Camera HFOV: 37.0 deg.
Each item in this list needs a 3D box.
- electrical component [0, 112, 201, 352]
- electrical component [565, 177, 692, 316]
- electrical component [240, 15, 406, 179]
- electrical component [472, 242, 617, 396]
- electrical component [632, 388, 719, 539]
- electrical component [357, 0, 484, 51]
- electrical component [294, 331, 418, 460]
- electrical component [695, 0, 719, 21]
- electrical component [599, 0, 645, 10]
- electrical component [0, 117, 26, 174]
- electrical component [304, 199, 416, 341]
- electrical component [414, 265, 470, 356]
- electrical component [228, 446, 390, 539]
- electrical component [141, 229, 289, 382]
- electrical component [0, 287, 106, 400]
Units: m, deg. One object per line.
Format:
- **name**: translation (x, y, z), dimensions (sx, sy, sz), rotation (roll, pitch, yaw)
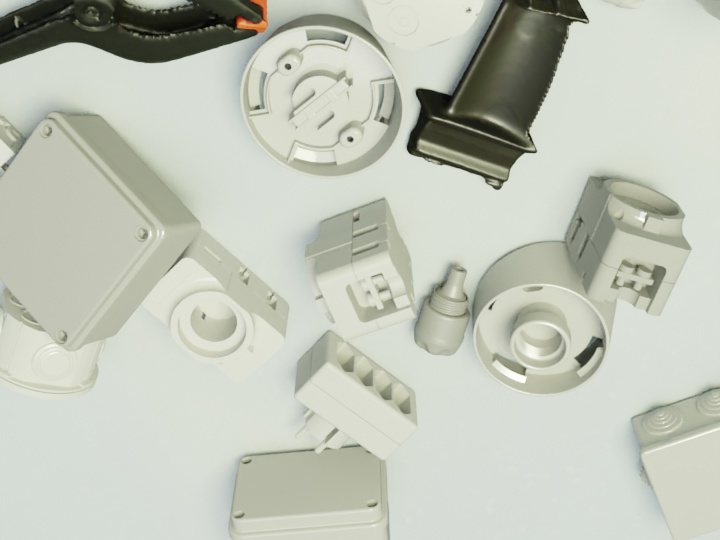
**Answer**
- **electrical component**: translation (-0.175, -0.025, 0.677), dimensions (0.108, 0.056, 0.108), rotation (46, 111, 11)
- **electrical component**: translation (0.169, -0.021, 0.681), dimensions (0.050, 0.089, 0.055), rotation (15, 116, -7)
- **electrical component**: translation (-0.023, -0.106, 0.654), dimensions (0.099, 0.064, 0.099), rotation (0, 116, 0)
- **electrical component**: translation (0.125, 0.035, 0.734), dimensions (0.099, 0.064, 0.099), rotation (5, 121, 9)
- **electrical component**: translation (0.253, 0.138, 0.782), dimensions (0.100, 0.048, 0.099), rotation (-21, 114, 11)
- **electrical component**: translation (0.035, -0.171, 0.628), dimensions (0.080, 0.051, 0.080), rotation (0, 117, 0)
- **electrical component**: translation (-0.015, 0.101, 0.766), dimensions (0.083, 0.047, 0.075), rotation (37, 111, -17)
- **electrical component**: translation (0.196, -0.186, 0.588), dimensions (0.109, 0.108, 0.056), rotation (41, 107, -18)
- **electrical component**: translation (0.142, -0.177, 0.634), dimensions (0.061, 0.035, 0.035), rotation (16, 115, -4)
- **electrical component**: translation (-0.251, -0.077, 0.680), dimensions (0.055, 0.048, 0.066), rotation (-38, 111, 9)
- **electrical component**: translation (0.000, 0.000, 0.692), dimensions (0.056, 0.089, 0.050), rotation (-19, 115, 10)
- **electrical component**: translation (0.059, 0.026, 0.736), dimensions (0.035, 0.035, 0.061), rotation (13, 113, -6)
- **electrical component**: translation (-0.035, 0.176, 0.787), dimensions (0.113, 0.078, 0.057), rotation (-5, 119, 3)
- **electrical component**: translation (-0.096, 0.026, 0.724), dimensions (0.050, 0.055, 0.089), rotation (-41, 109, 18)
- **electrical component**: translation (-0.212, 0.048, 0.723), dimensions (0.080, 0.080, 0.051), rotation (20, 109, -9)
